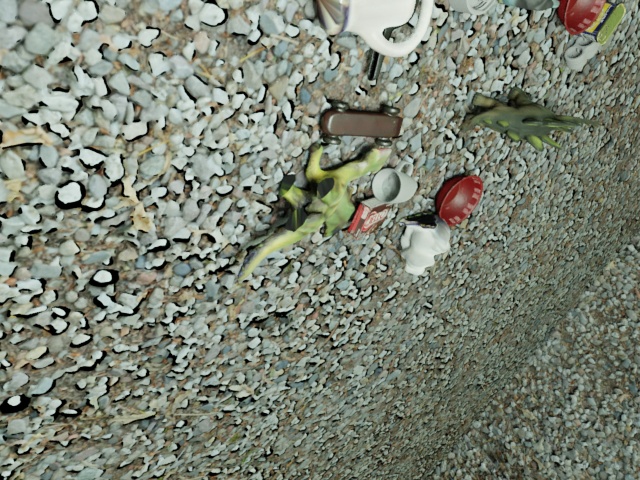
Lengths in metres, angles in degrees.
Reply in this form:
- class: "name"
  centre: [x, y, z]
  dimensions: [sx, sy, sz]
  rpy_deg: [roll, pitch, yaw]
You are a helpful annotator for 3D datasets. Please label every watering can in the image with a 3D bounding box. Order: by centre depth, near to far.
- class: "watering can"
  centre: [0.088, -0.477, 0.851]
  dimensions: [0.225, 0.342, 0.105]
  rpy_deg: [-17, 22, -20]

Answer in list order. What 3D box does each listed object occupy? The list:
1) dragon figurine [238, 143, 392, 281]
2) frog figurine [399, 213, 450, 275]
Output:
- class: "dragon figurine"
  centre: [0.003, -0.057, 1.124]
  dimensions: [0.124, 0.409, 0.240]
  rpy_deg: [43, 7, 32]
- class: "frog figurine"
  centre: [0.282, 0.014, 1.382]
  dimensions: [0.137, 0.157, 0.125]
  rpy_deg: [5, 25, 28]
